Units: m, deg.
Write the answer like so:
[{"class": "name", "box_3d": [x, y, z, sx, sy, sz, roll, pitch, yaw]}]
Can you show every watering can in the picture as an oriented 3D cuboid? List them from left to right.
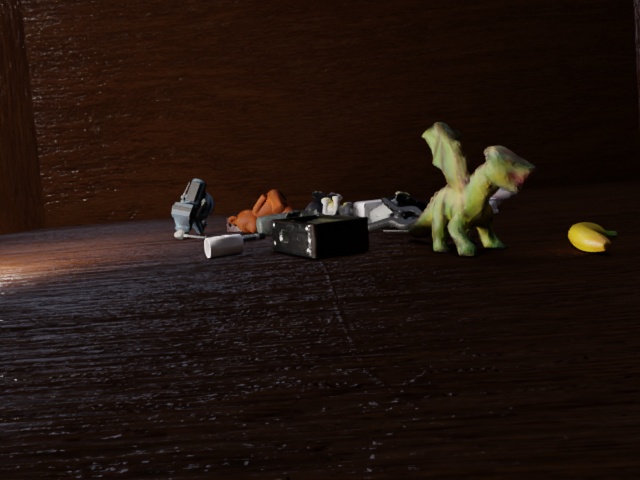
[{"class": "watering can", "box_3d": [0.575, -0.165, 1.917, 0.225, 0.103, 0.349, -7, 6, -11]}]

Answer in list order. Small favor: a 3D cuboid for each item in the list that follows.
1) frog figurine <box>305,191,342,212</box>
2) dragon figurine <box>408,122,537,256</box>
[{"class": "frog figurine", "box_3d": [0.006, -0.093, 1.851, 0.138, 0.124, 0.156, -17, -25, -32]}, {"class": "dragon figurine", "box_3d": [0.241, -0.098, 0.951, 0.122, 0.241, 0.411, -11, 9, -18]}]
